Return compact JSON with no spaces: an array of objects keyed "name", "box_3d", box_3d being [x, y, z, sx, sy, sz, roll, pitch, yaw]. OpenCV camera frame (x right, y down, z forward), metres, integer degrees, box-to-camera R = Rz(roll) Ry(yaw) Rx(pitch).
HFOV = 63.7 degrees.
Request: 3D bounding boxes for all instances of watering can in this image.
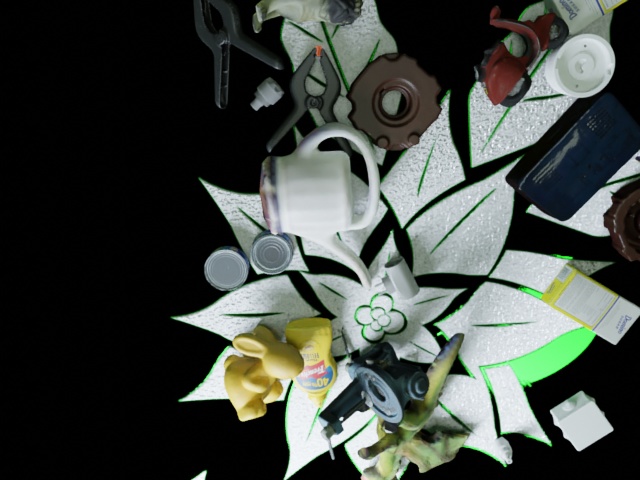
[{"name":"watering can","box_3d":[0.003,-0.049,0.977,0.224,0.106,0.341,-3,114,1]}]

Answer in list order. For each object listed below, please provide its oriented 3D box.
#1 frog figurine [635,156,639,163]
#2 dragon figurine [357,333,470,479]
[{"name":"frog figurine","box_3d":[0.677,-0.192,0.938,0.138,0.124,0.156,21,116,14]},{"name":"dragon figurine","box_3d":[0.221,0.392,1.101,0.407,0.124,0.240,-45,118,11]}]
